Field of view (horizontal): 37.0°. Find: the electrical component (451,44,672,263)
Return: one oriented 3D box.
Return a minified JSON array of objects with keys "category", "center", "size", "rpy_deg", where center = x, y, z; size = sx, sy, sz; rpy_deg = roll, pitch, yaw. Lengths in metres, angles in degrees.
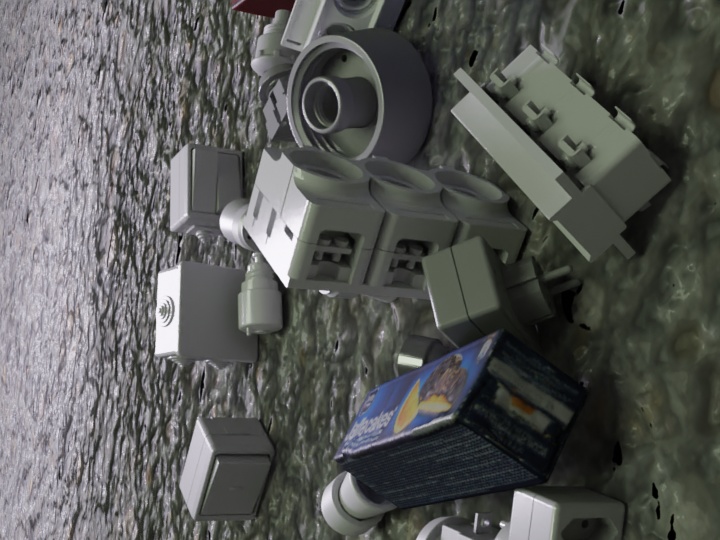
[{"category":"electrical component","center":[0.109,-0.069,0.586],"size":[0.063,0.079,0.121],"rpy_deg":[-43,40,10]}]

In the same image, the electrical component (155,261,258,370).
[{"category":"electrical component","center":[-0.146,0.043,1.021],"size":[0.048,0.100,0.099],"rpy_deg":[-13,73,48]}]

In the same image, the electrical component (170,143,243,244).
[{"category":"electrical component","center":[-0.156,-0.076,1.100],"size":[0.061,0.062,0.096],"rpy_deg":[-29,60,58]}]

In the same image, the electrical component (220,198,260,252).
[{"category":"electrical component","center":[-0.102,-0.042,1.009],"size":[0.055,0.045,0.045],"rpy_deg":[22,104,61]}]

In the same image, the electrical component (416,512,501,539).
[{"category":"electrical component","center":[0.065,0.177,0.649],"size":[0.055,0.048,0.066],"rpy_deg":[9,92,55]}]

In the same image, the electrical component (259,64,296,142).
[{"category":"electrical component","center":[-0.063,-0.149,0.957],"size":[0.066,0.048,0.055],"rpy_deg":[-55,47,43]}]

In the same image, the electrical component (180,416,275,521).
[{"category":"electrical component","center":[-0.123,0.189,0.984],"size":[0.061,0.062,0.096],"rpy_deg":[50,128,54]}]

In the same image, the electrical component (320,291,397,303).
[{"category":"electrical component","center":[0.000,0.000,0.796],"size":[0.045,0.055,0.045],"rpy_deg":[-20,67,60]}]

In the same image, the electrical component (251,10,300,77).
[{"category":"electrical component","center":[-0.073,-0.208,0.991],"size":[0.048,0.048,0.062],"rpy_deg":[-18,61,60]}]

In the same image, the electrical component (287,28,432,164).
[{"category":"electrical component","center":[-0.007,-0.122,0.788],"size":[0.108,0.060,0.108],"rpy_deg":[12,107,41]}]

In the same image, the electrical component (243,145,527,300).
[{"category":"electrical component","center":[0.016,-0.031,0.669],"size":[0.089,0.150,0.061],"rpy_deg":[50,129,54]}]

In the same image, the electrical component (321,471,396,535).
[{"category":"electrical component","center":[0.002,0.161,0.772],"size":[0.055,0.045,0.045],"rpy_deg":[-51,42,46]}]

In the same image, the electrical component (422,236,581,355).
[{"category":"electrical component","center":[0.088,0.016,0.616],"size":[0.076,0.083,0.047],"rpy_deg":[-21,59,17]}]

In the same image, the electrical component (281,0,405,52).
[{"category":"electrical component","center":[-0.005,-0.222,0.833],"size":[0.063,0.079,0.121],"rpy_deg":[-97,27,-55]}]

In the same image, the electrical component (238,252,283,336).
[{"category":"electrical component","center":[-0.091,0.023,0.981],"size":[0.040,0.040,0.078],"rpy_deg":[-30,59,57]}]

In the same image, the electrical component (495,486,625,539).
[{"category":"electrical component","center":[0.098,0.158,0.587],"size":[0.076,0.047,0.083],"rpy_deg":[10,93,62]}]
